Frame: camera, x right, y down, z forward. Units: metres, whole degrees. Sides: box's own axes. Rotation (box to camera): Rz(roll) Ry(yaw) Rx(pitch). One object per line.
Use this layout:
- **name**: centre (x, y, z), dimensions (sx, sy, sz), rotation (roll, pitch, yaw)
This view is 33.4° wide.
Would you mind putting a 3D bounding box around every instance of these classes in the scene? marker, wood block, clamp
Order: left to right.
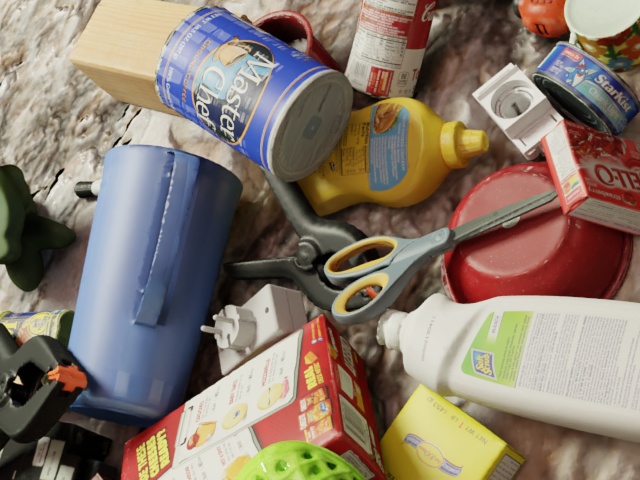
- **clamp**: centre (-0.270, 0.128, 0.952), dimensions (0.210, 0.036, 0.164), rotation (-28, 52, 43)
- **marker**: centre (-0.213, -0.057, 1.128), dimensions (0.121, 0.020, 0.020), rotation (-3, 65, 31)
- **wood block**: centre (-0.151, -0.187, 1.112), dimensions (0.206, 0.090, 0.091), rotation (18, 76, 37)
- **clamp**: centre (-0.006, 0.001, 0.931), dimensions (0.172, 0.039, 0.120), rotation (20, 112, 26)

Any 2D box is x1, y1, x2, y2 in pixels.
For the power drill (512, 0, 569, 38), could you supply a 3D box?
- **power drill**: centre (0.171, -0.277, 0.977), dimensions (0.188, 0.057, 0.184), rotation (12, 73, 36)

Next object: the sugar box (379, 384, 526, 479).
- **sugar box**: centre (0.064, 0.206, 0.801), dimensions (0.093, 0.048, 0.176), rotation (33, 84, 42)

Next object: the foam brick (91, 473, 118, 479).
- **foam brick**: centre (-0.170, 0.242, 0.910), dimensions (0.051, 0.078, 0.053), rotation (-50, 53, -1)

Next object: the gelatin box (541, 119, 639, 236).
- **gelatin box**: centre (0.217, -0.047, 0.810), dimensions (0.030, 0.089, 0.073), rotation (-46, 42, 43)

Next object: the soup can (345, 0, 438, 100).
- **soup can**: centre (0.063, -0.183, 0.961), dimensions (0.069, 0.068, 0.102), rotation (33, 120, 39)

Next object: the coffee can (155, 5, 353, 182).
- **coffee can**: centre (-0.057, -0.127, 0.918), dimensions (0.140, 0.102, 0.103), rotation (33, 86, 26)

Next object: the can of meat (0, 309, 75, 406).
- **can of meat**: centre (-0.280, 0.120, 1.056), dimensions (0.084, 0.057, 0.102), rotation (-5, 64, 27)

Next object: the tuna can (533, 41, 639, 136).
- **tuna can**: centre (0.212, -0.118, 0.851), dimensions (0.034, 0.086, 0.086), rotation (-49, 51, 2)

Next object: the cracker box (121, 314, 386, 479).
- **cracker box**: centre (-0.057, 0.176, 0.841), dimensions (0.214, 0.072, 0.164), rotation (-35, 25, 12)

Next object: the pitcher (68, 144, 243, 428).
- **pitcher**: centre (-0.155, 0.041, 0.967), dimensions (0.145, 0.149, 0.243), rotation (0, 70, 28)

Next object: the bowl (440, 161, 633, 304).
- **bowl**: centre (0.160, -0.002, 0.843), dimensions (0.162, 0.055, 0.162), rotation (-14, 59, 25)

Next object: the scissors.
- **scissors**: centre (0.085, 0.017, 0.823), dimensions (0.202, 0.016, 0.096), rotation (-14, 41, 33)

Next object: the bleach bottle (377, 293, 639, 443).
- **bleach bottle**: centre (0.162, 0.079, 0.774), dimensions (0.251, 0.068, 0.102), rotation (10, 71, 28)

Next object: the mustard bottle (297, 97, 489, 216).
- **mustard bottle**: centre (0.056, -0.076, 0.943), dimensions (0.192, 0.058, 0.096), rotation (-5, 73, 30)

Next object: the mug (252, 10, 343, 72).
- **mug**: centre (-0.020, -0.155, 1.018), dimensions (0.117, 0.081, 0.093), rotation (31, 85, 39)
